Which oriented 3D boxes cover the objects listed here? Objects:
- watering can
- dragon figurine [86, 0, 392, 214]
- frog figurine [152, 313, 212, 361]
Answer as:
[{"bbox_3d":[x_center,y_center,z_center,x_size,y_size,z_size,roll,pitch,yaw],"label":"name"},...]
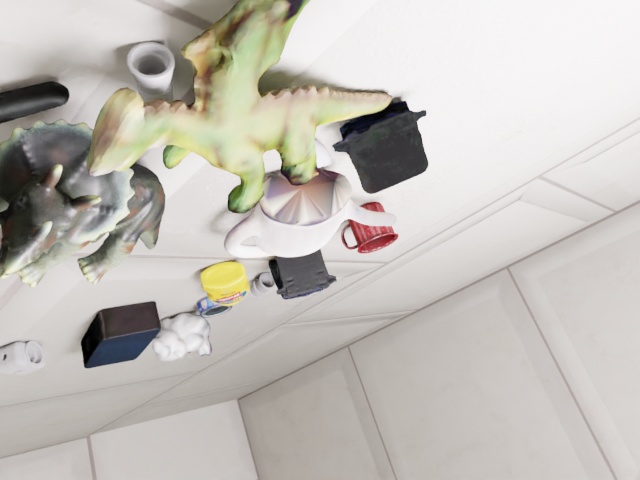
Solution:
[{"bbox_3d":[0.003,-0.045,0.904,0.349,0.106,0.220,-14,-22,-18],"label":"watering can"},{"bbox_3d":[-0.052,-0.157,0.559,0.414,0.123,0.238,-31,-16,-23],"label":"dragon figurine"},{"bbox_3d":[-0.352,0.237,1.274,0.138,0.123,0.158,25,-1,32],"label":"frog figurine"}]
